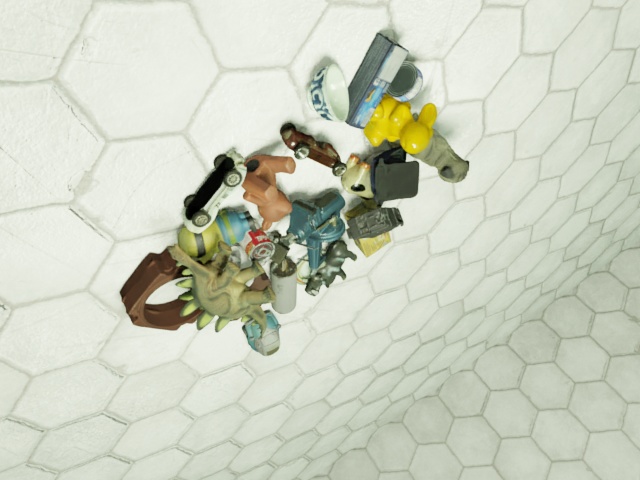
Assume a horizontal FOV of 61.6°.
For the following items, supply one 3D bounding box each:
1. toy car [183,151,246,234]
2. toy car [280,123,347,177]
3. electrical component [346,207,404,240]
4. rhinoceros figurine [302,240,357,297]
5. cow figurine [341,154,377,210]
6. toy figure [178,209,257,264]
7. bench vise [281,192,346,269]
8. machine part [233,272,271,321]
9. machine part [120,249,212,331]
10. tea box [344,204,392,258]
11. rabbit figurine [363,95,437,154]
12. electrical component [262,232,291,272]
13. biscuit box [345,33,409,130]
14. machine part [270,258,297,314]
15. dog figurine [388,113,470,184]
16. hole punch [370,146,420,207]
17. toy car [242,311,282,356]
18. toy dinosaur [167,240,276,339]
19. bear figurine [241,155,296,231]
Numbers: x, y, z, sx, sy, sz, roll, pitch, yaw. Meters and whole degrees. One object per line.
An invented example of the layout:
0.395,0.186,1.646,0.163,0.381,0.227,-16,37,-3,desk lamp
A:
-0.228,-0.104,1.159,0.201,0.074,0.056,-49,140,15,toy car
-0.008,-0.205,1.224,0.202,0.089,0.053,16,122,-48,toy car
0.137,-0.040,1.409,0.134,0.058,0.115,-23,168,34,electrical component
0.024,0.084,1.553,0.112,0.073,0.190,8,123,-48,rhinoceros figurine
0.128,-0.140,1.423,0.195,0.086,0.127,12,115,-50,cow figurine
-0.239,-0.019,1.241,0.180,0.082,0.089,-24,124,-7,toy figure
-0.012,-0.008,1.382,0.224,0.129,0.240,-53,153,-43,bench vise
-0.215,0.147,1.466,0.179,0.056,0.179,-22,141,-20,machine part
-0.354,0.123,1.291,0.201,0.087,0.201,-50,143,14,machine part
0.142,-0.034,1.565,0.098,0.068,0.169,-33,145,-7,tea box
0.203,-0.263,1.276,0.162,0.173,0.121,-16,135,-22,rabbit figurine
-0.126,0.029,1.405,0.102,0.078,0.045,-50,180,24,electrical component
0.112,-0.348,1.195,0.059,0.063,0.202,3,128,-44,biscuit box
-0.103,0.132,1.527,0.079,0.079,0.243,-21,142,-22,machine part
0.275,-0.223,1.367,0.172,0.191,0.121,-8,135,-33,dog figurine
0.180,-0.165,1.340,0.116,0.092,0.142,-8,132,-6,hole punch
-0.168,0.301,1.638,0.109,0.103,0.161,-22,140,-21,toy car
-0.213,0.133,1.262,0.199,0.105,0.470,-30,141,11,toy dinosaur
-0.106,-0.100,1.227,0.120,0.132,0.195,-56,144,-23,bear figurine
